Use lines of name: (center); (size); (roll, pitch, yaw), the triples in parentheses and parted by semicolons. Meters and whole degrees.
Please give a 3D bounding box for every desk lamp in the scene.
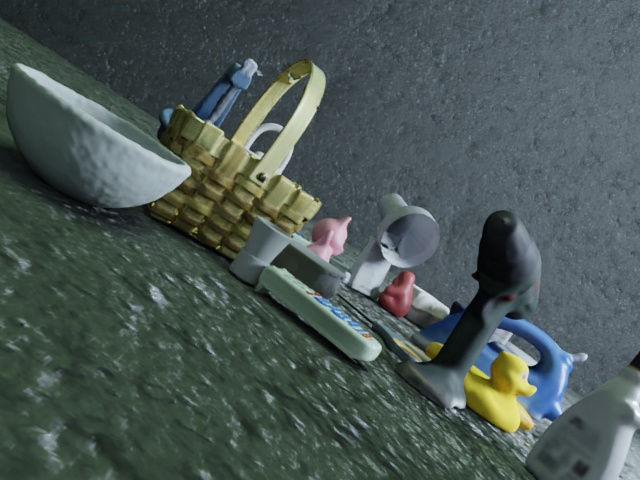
desk lamp: (0.127, 0.009, 1.171); (0.118, 0.213, 0.202); (32, 4, -25)

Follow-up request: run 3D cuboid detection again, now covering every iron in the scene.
iron: (0.292, 0.179, 0.930); (0.258, 0.141, 0.119); (34, 3, 10)

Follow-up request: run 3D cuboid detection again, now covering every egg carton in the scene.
egg carton: (0.225, 0.151, 1.305); (0.107, 0.069, 0.150); (32, 4, -20)

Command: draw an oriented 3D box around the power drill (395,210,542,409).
power drill: (0.180, 0.085, 0.649); (0.075, 0.208, 0.230); (35, 4, 31)

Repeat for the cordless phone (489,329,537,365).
cordless phone: (0.353, 0.185, 1.034); (0.147, 0.185, 0.094); (34, 3, 9)

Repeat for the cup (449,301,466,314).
cup: (0.304, 0.195, 1.197); (0.118, 0.095, 0.091); (32, 4, -25)

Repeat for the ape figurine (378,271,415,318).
ape figurine: (0.160, 0.104, 1.164); (0.078, 0.092, 0.075); (30, 5, -44)

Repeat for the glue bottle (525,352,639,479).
glue bottle: (0.279, 0.178, 0.564); (0.037, 0.173, 0.078); (32, 4, -27)

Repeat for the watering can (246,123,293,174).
watering can: (-0.131, -0.148, 1.156); (0.101, 0.194, 0.172); (31, 4, -33)

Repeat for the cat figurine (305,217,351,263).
cat figurine: (0.009, 0.003, 0.970); (0.067, 0.117, 0.128); (33, 3, 4)

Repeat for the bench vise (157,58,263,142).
bench vise: (-0.176, -0.168, 0.807); (0.122, 0.219, 0.206); (30, 5, -45)

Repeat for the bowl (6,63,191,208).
bowl: (-0.203, -0.077, 0.504); (0.167, 0.074, 0.167); (33, 3, -2)

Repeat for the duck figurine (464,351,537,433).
duck figurine: (0.223, 0.181, 0.728); (0.104, 0.086, 0.078); (34, 3, 7)
